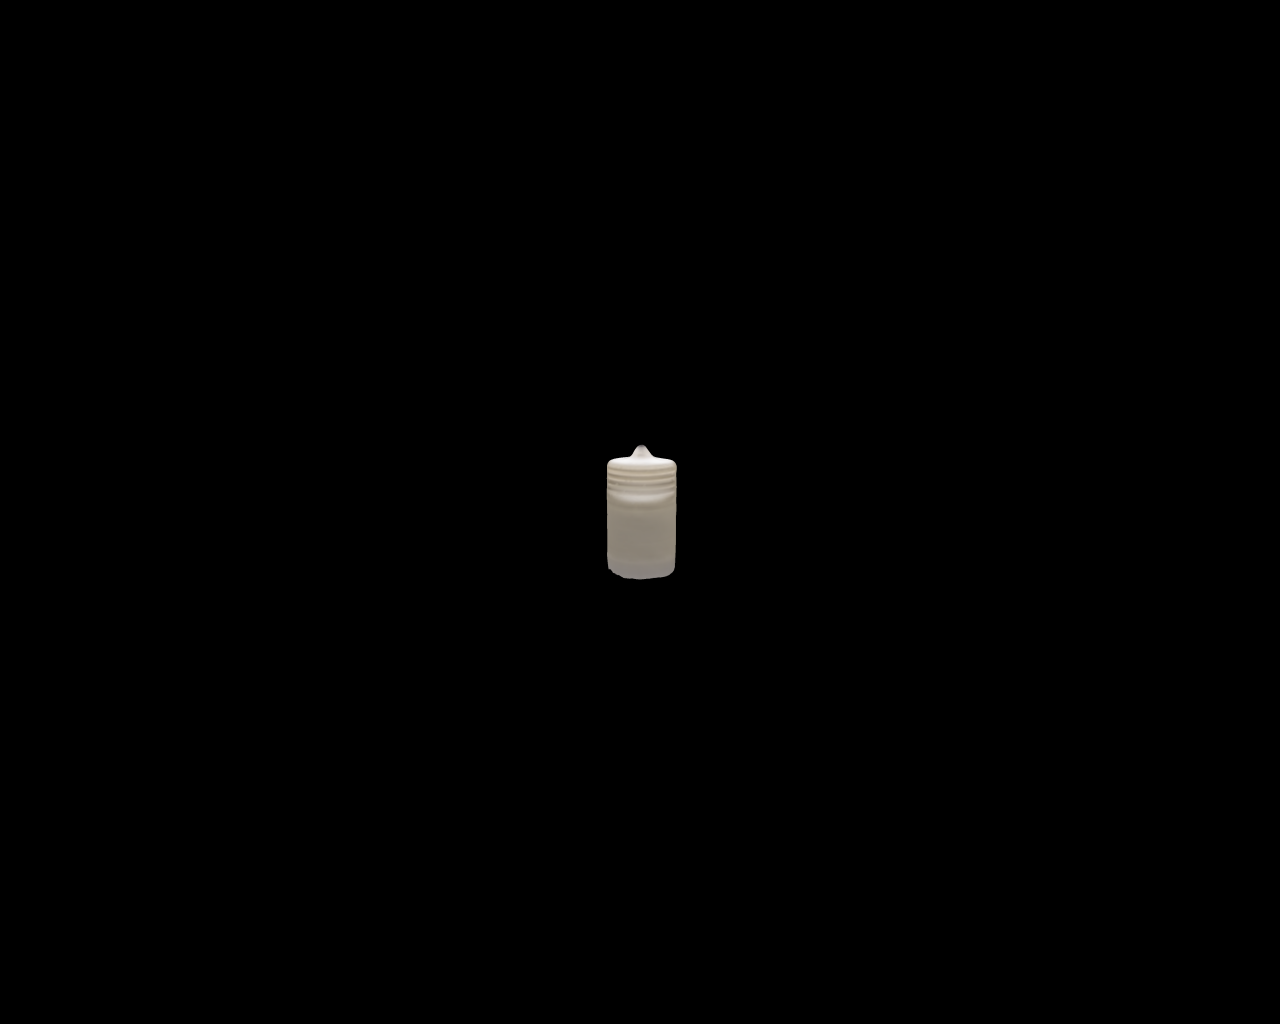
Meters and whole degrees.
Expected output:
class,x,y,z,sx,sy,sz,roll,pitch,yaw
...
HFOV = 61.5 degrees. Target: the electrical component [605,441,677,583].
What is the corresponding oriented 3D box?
class,x,y,z,sx,sy,sz,roll,pitch,yaw
electrical component,0.001,-0.003,0.650,0.043,0.080,0.043,0,16,0
